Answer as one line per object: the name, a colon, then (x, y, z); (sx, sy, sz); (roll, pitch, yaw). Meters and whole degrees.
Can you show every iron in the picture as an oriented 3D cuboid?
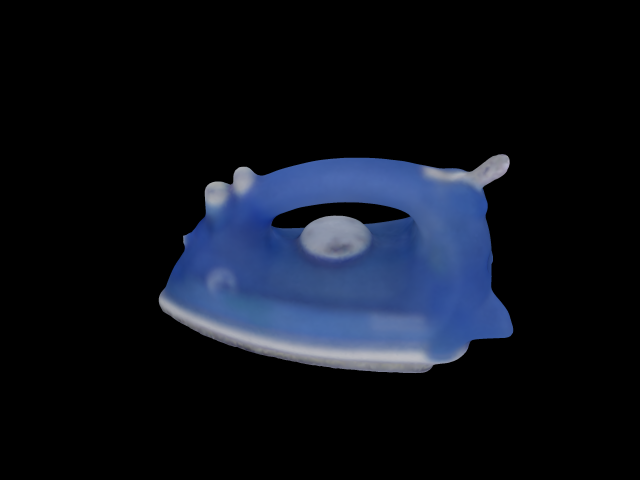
iron: (0.004, 0.001, 0.400); (0.258, 0.141, 0.118); (2, 36, 2)
